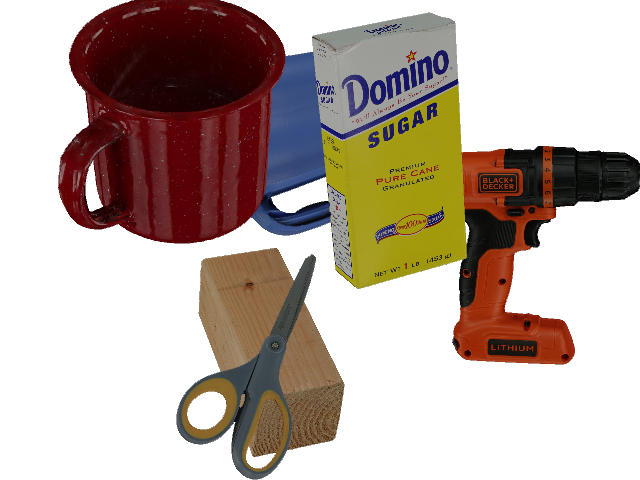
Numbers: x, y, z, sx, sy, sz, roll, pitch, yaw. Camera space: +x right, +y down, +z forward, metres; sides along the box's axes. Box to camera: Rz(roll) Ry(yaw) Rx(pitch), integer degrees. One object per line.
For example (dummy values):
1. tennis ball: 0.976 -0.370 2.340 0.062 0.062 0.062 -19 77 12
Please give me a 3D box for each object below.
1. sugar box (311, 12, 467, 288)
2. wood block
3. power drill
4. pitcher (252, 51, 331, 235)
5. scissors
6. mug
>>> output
1. sugar box: 0.051 -0.062 0.745 0.093 0.176 0.048 -16 27 -19
2. wood block: -0.056 0.111 1.112 0.090 0.090 0.206 -9 42 -18
3. power drill: 0.183 0.011 0.925 0.184 0.188 0.057 1 13 15
4. pitcher: 0.003 -0.113 1.031 0.242 0.149 0.145 -18 30 -28
5. scissors: -0.056 0.088 0.834 0.096 0.201 0.016 10 -35 -9
6. mug: -0.071 -0.046 0.482 0.093 0.081 0.117 28 49 21
